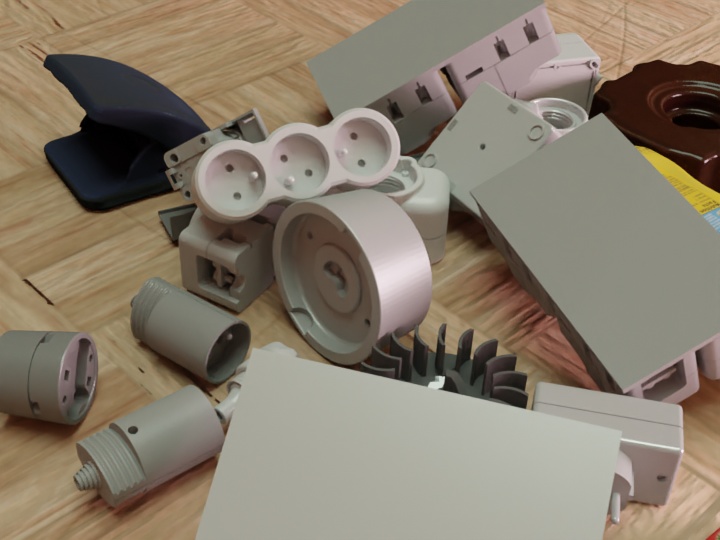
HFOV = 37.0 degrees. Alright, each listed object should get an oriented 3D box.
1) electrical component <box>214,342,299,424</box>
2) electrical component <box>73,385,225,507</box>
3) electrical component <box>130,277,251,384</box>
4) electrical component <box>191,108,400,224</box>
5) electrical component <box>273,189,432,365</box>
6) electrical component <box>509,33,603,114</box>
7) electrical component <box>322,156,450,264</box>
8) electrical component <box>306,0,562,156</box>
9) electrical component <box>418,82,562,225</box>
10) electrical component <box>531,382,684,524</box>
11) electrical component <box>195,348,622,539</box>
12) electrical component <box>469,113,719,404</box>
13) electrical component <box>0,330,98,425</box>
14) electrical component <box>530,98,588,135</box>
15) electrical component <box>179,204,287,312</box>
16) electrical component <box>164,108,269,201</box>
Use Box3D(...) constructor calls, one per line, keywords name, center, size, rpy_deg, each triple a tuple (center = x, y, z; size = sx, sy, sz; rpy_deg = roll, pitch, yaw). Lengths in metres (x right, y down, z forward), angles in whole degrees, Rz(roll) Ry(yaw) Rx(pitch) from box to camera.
Box3D(name="electrical component", center=(-0.063, 0.071, 0.651), size=(0.035, 0.035, 0.061), rpy_deg=(29, 47, 30))
Box3D(name="electrical component", center=(-0.122, 0.101, 0.603), size=(0.081, 0.043, 0.043), rpy_deg=(-25, 46, -30))
Box3D(name="electrical component", center=(-0.114, 0.036, 0.686), size=(0.081, 0.043, 0.043), rpy_deg=(25, 44, 26))
Box3D(name="electrical component", center=(-0.047, -0.068, 0.731), size=(0.138, 0.052, 0.074), rpy_deg=(-16, 2, -13))
Box3D(name="electrical component", center=(0.000, 0.000, 0.690), size=(0.060, 0.108, 0.108), rpy_deg=(-21, 44, -35))
Box3D(name="electrical component", center=(0.165, -0.170, 0.947), size=(0.096, 0.061, 0.061), rpy_deg=(-8, 39, -13))
Box3D(name="electrical component", center=(0.016, -0.045, 0.783), size=(0.095, 0.059, 0.053), rpy_deg=(4, 38, 3))
Box3D(name="electrical component", center=(0.061, -0.173, 0.895), size=(0.186, 0.060, 0.105), rpy_deg=(-29, 41, 5))
Box3D(name="electrical component", center=(0.102, -0.082, 0.805), size=(0.099, 0.048, 0.100), rpy_deg=(-51, 49, 6))
Box3D(name="electrical component", center=(0.134, 0.110, 0.600), size=(0.083, 0.047, 0.075), rpy_deg=(9, 38, 8))
Box3D(name="electrical component", center=(0.025, 0.116, 0.539), size=(0.186, 0.060, 0.105), rpy_deg=(12, 72, 11))
Box3D(name="electrical component", center=(0.166, -0.003, 0.694), size=(0.105, 0.060, 0.186), rpy_deg=(-30, 50, -1))
Box3D(name="electrical component", center=(-0.189, 0.062, 0.641), size=(0.047, 0.055, 0.055), rpy_deg=(5, 38, 9))
Box3D(name="electrical component", center=(0.152, -0.101, 0.862), size=(0.078, 0.057, 0.058), rpy_deg=(-12, 40, -17))
Box3D(name="electrical component", center=(-0.083, -0.021, 0.754), size=(0.056, 0.050, 0.089), rpy_deg=(22, 42, 23))
Box3D(name="electrical component", center=(-0.104, -0.080, 0.778), size=(0.081, 0.042, 0.064), rpy_deg=(-22, 6, 31))
